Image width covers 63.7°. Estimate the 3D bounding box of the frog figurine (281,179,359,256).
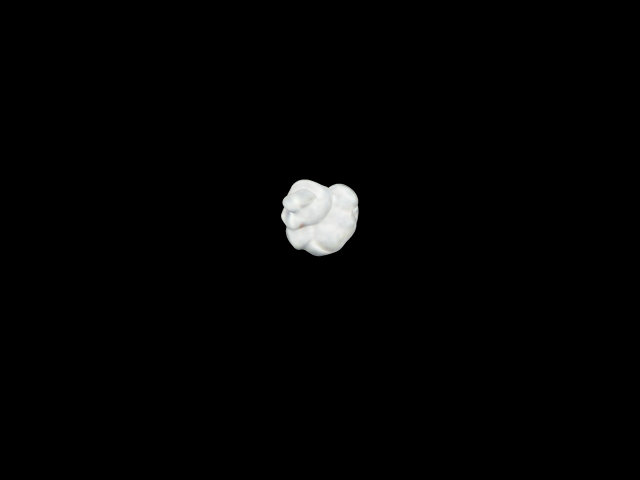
[{"bbox_3d":[0.003,-0.043,0.850,0.138,0.123,0.158,-31,-10,-6],"label":"frog figurine"}]
